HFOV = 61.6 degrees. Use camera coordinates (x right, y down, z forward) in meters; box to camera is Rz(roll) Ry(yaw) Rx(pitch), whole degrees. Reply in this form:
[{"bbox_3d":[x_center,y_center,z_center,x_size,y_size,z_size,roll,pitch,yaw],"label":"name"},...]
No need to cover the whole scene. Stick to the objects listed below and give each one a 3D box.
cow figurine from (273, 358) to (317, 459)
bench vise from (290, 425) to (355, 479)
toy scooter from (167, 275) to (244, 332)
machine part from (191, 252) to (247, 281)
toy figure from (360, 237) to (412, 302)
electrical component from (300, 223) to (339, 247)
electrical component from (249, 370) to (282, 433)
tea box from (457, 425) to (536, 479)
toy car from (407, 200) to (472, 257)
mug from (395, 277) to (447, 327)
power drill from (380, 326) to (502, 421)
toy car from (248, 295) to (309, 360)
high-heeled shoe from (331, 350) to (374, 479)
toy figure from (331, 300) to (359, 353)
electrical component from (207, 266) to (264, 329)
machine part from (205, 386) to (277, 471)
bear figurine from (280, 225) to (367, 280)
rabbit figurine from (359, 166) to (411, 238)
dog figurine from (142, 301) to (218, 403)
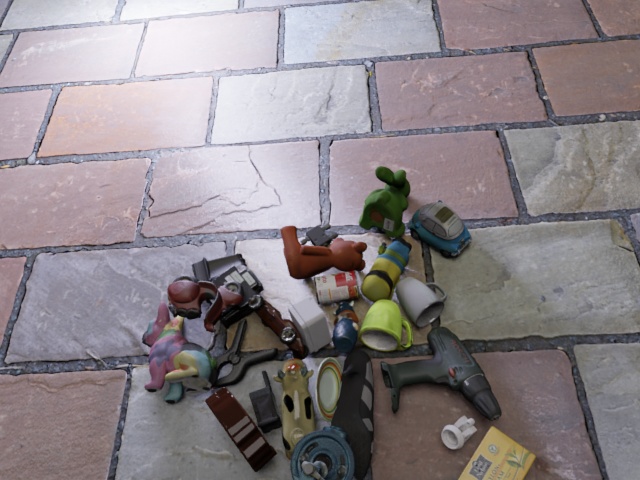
[{"bbox_3d":[-0.050,0.341,1.118,0.085,0.127,0.195,-5,57,-3],"label":"cow figurine"},{"bbox_3d":[-0.011,0.443,0.974,0.129,0.240,0.223,25,71,18],"label":"bench vise"},{"bbox_3d":[-0.271,0.149,1.226,0.184,0.075,0.135,4,48,7],"label":"toy scooter"},{"bbox_3d":[-0.258,0.068,1.370,0.139,0.039,0.084,-16,52,-2],"label":"machine part"},{"bbox_3d":[0.159,0.069,1.293,0.082,0.089,0.180,24,65,25],"label":"toy figure"},{"bbox_3d":[-0.003,-0.004,1.398,0.094,0.021,0.063,-31,60,-14],"label":"electrical component"},{"bbox_3d":[-0.121,0.344,1.154,0.048,0.074,0.119,-19,62,-7],"label":"electrical component"},{"bbox_3d":[0.327,0.460,1.035,0.098,0.068,0.169,31,66,22],"label":"tea box"},{"bbox_3d":[0.299,-0.038,1.341,0.109,0.102,0.162,-39,60,-17],"label":"toy car"},{"bbox_3d":[0.234,0.131,1.253,0.109,0.080,0.107,-31,53,-14],"label":"mug"},{"bbox_3d":[0.240,0.296,1.128,0.207,0.085,0.232,-19,45,2],"label":"power drill"},{"bbox_3d":[-0.091,0.194,1.214,0.053,0.089,0.202,-40,44,-15],"label":"toy car"},{"bbox_3d":[0.084,0.363,1.144,0.086,0.145,0.248,-7,85,22],"label":"high-heeled shoe"},{"bbox_3d":[0.057,0.195,1.224,0.064,0.057,0.154,-3,24,7],"label":"toy figure"},{"bbox_3d":[-0.207,0.132,1.311,0.134,0.058,0.115,-34,62,-15],"label":"electrical component"},{"bbox_3d":[-0.161,0.378,1.084,0.056,0.179,0.179,-37,61,-19],"label":"machine part"},{"bbox_3d":[0.011,0.026,1.321,0.196,0.120,0.132,-14,53,-5],"label":"bear figurine"},{"bbox_3d":[0.177,-0.117,1.392,0.121,0.158,0.170,12,44,25],"label":"rabbit figurine"},{"bbox_3d":[-0.321,0.240,1.217,0.192,0.108,0.219,-23,51,17],"label":"dog figurine"}]
